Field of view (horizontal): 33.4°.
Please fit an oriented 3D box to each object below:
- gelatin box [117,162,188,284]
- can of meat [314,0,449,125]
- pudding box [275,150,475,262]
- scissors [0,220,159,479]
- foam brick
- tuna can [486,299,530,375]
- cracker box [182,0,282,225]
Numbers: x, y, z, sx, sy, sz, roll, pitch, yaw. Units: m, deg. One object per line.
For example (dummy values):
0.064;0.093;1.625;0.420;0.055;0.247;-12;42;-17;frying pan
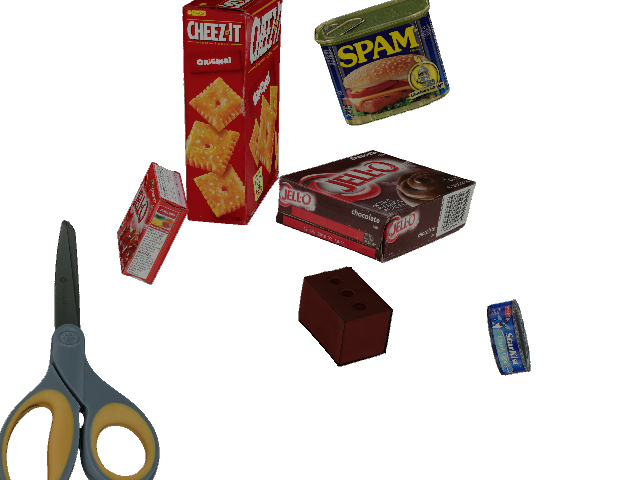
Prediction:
-0.142;-0.016;0.891;0.030;0.073;0.089;22;18;-22;gelatin box
0.055;-0.156;0.927;0.102;0.084;0.057;-15;28;9;can of meat
0.038;-0.026;0.727;0.090;0.039;0.113;22;24;32;pudding box
-0.130;0.071;0.622;0.096;0.201;0.016;15;-44;-7;scissors
0.022;0.068;0.970;0.052;0.051;0.078;-13;36;-28;foam brick
0.220;0.114;1.249;0.034;0.086;0.086;-12;-3;15;tuna can
-0.085;-0.143;1.091;0.072;0.214;0.164;6;22;8;cracker box
